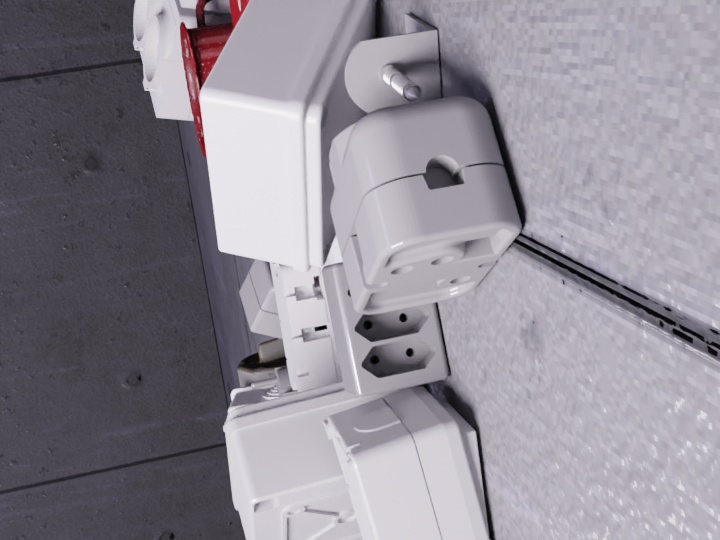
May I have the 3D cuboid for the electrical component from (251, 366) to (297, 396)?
[{"bbox_3d":[-0.041,0.087,0.789,0.047,0.076,0.083,130,129,-76],"label":"electrical component"}]

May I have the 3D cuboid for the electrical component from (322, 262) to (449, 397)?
[{"bbox_3d":[0.009,0.026,0.553,0.077,0.047,0.065,169,90,-79],"label":"electrical component"}]

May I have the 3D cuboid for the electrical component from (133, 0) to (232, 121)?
[{"bbox_3d":[-0.120,-0.215,0.798,0.105,0.060,0.186,-111,33,-41],"label":"electrical component"}]

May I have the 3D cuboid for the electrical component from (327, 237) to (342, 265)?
[{"bbox_3d":[0.000,0.000,0.605,0.035,0.035,0.061,-151,49,-76],"label":"electrical component"}]

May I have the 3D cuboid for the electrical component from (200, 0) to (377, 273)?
[{"bbox_3d":[-0.032,-0.075,0.529,0.108,0.056,0.108,91,-167,-49],"label":"electrical component"}]

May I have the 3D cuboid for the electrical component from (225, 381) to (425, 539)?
[{"bbox_3d":[-0.015,0.112,0.598,0.108,0.109,0.056,95,158,-55],"label":"electrical component"}]

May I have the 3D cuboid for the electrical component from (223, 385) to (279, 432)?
[{"bbox_3d":[-0.055,0.136,0.855,0.048,0.100,0.099,-86,-13,-80],"label":"electrical component"}]

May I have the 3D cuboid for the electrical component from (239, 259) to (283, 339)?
[{"bbox_3d":[-0.034,0.006,0.728,0.076,0.066,0.047,-61,30,25],"label":"electrical component"}]

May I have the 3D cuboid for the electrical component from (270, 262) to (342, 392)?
[{"bbox_3d":[-0.020,0.032,0.679,0.050,0.056,0.089,-144,44,-74],"label":"electrical component"}]

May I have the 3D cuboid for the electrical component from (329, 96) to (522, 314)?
[{"bbox_3d":[0.021,-0.026,0.419,0.095,0.054,0.059,113,145,-71],"label":"electrical component"}]

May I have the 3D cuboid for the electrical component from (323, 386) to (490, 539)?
[{"bbox_3d":[0.028,0.112,0.516,0.062,0.061,0.096,-139,32,-73],"label":"electrical component"}]
